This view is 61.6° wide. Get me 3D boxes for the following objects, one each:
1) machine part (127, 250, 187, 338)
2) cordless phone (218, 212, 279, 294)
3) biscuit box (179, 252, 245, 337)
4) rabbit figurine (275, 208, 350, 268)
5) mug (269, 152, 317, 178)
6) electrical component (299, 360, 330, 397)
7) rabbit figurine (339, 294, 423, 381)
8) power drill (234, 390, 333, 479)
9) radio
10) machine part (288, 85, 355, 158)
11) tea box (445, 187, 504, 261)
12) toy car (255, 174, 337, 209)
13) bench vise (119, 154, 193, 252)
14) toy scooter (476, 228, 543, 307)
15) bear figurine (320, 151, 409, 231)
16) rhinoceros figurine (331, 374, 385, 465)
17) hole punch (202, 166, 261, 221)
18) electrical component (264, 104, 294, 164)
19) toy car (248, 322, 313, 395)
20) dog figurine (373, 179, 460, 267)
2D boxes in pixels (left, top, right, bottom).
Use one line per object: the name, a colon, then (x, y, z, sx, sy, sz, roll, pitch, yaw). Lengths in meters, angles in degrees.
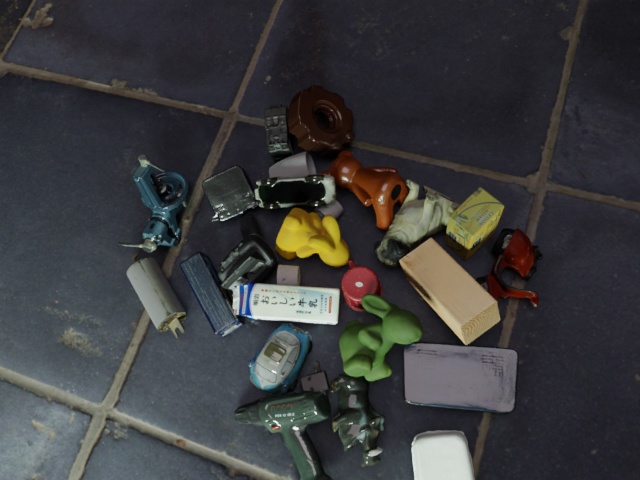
machine part: (-0.386, 0.128, 1.267, 0.079, 0.079, 0.243, -36, 70, -4)
cordless phone: (-0.186, 0.027, 1.275, 0.146, 0.088, 0.184, -44, 45, 20)
biscuit box: (-0.253, 0.124, 1.255, 0.063, 0.059, 0.203, -32, 70, -1)
rabbit figurine: (-0.003, -0.004, 1.225, 0.173, 0.162, 0.122, 34, 66, 0)
mug: (-0.067, -0.152, 1.317, 0.107, 0.080, 0.109, -11, 80, 16)
electrical component: (-0.014, 0.313, 1.170, 0.063, 0.021, 0.094, -16, 70, 4)
rabbit figurine: (0.135, 0.192, 1.105, 0.170, 0.121, 0.159, -33, 44, 26)
power drill: (-0.065, 0.416, 1.102, 0.232, 0.086, 0.207, -27, 67, 26)
radio: (0.285, 0.282, 1.106, 0.230, 0.073, 0.131, 2, 72, 12)
machine part: (0.005, -0.291, 1.312, 0.179, 0.056, 0.179, 11, 68, -30)
tea box: (0.328, -0.030, 1.155, 0.098, 0.169, 0.068, -44, 70, -5)
toy car: (-0.059, -0.113, 1.258, 0.202, 0.056, 0.073, -2, 102, 20)
bench vise: (-0.388, -0.096, 1.270, 0.129, 0.240, 0.223, 19, 59, 18)
toy scooter: (0.421, 0.070, 1.154, 0.135, 0.075, 0.184, 26, 83, 19)
bear figurine: (0.105, -0.124, 1.267, 0.196, 0.131, 0.120, 22, 60, 37)
rhinoceros figurine: (0.078, 0.367, 1.115, 0.112, 0.073, 0.190, -8, 68, -5)
hole punch: (-0.219, -0.115, 1.330, 0.142, 0.092, 0.115, -24, 99, -2)
electrical component: (-0.100, -0.267, 1.337, 0.058, 0.114, 0.134, -5, 70, 3)
toy car: (-0.087, 0.256, 1.160, 0.109, 0.103, 0.161, 29, 80, 16)
dog figurine: (0.224, -0.020, 1.218, 0.190, 0.172, 0.121, -64, 28, 16)
